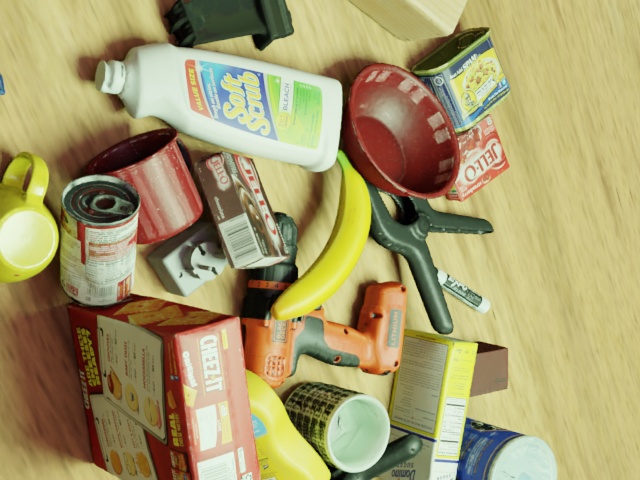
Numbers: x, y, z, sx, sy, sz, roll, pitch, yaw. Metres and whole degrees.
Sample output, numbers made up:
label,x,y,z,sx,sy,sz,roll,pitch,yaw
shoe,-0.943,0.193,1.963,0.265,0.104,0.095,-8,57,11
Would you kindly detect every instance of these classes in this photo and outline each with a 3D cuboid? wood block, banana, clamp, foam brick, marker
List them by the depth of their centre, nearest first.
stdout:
label,x,y,z,sx,sy,sz,roll,pitch,yaw
banana,0.010,0.006,1.103,0.069,0.037,0.197,25,67,-11
wood block,0.059,-0.305,1.130,0.205,0.091,0.090,31,77,-32
clamp,0.027,0.250,1.163,0.171,0.120,0.039,-36,102,-3
clamp,0.114,-0.018,1.214,0.210,0.036,0.164,48,52,-18
marker,0.157,0.054,1.267,0.121,0.020,0.020,32,76,-31
foam brick,0.179,0.154,1.271,0.078,0.051,0.053,-4,97,-33

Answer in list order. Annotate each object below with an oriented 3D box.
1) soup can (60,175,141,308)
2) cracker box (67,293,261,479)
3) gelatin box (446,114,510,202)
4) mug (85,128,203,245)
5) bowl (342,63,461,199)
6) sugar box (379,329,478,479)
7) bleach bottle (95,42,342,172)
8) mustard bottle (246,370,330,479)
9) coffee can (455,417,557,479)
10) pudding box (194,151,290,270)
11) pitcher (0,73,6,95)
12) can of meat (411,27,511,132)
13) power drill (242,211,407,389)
label,x,y,z,sx,sy,sz,roll,pitch,yaw
soup can,-0.198,0.002,0.955,0.068,0.069,0.102,-18,138,-31
cracker box,-0.142,0.140,0.957,0.071,0.214,0.164,-13,101,-34
gelatin box,0.178,-0.098,1.262,0.089,0.030,0.073,-34,111,-27
mug,-0.157,-0.055,1.015,0.117,0.093,0.081,-55,129,-51
bowl,0.077,-0.108,1.159,0.161,0.055,0.162,20,56,-33
sugar box,0.122,0.195,1.211,0.048,0.093,0.176,8,90,-33
bleach bottle,-0.099,-0.133,1.056,0.250,0.068,0.102,6,89,-32
mustard bottle,-0.075,0.186,1.077,0.191,0.096,0.058,58,39,-19
coffee can,0.186,0.262,1.230,0.102,0.141,0.103,-3,95,-34
pudding box,-0.075,-0.028,1.047,0.090,0.039,0.113,0,71,-74
pitcher,-0.382,-0.089,0.842,0.144,0.149,0.242,44,73,-44
can of meat,0.166,-0.184,1.232,0.102,0.058,0.084,-39,115,-25
power drill,0.004,0.071,1.146,0.187,0.057,0.184,9,86,-32
